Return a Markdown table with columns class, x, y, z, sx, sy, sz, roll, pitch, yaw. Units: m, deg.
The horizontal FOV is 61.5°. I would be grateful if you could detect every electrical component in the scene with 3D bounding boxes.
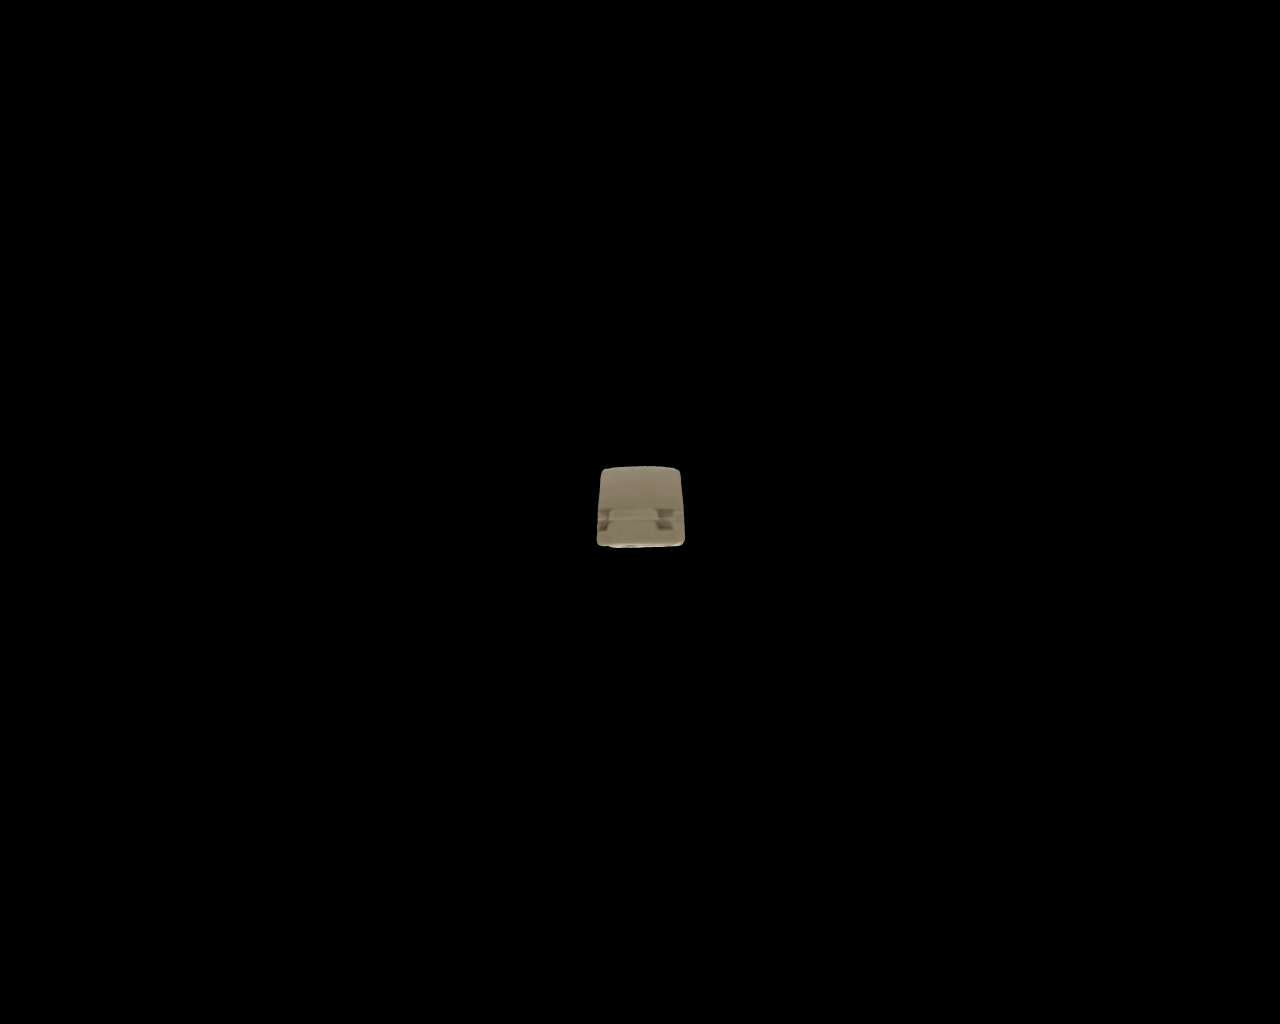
| class | x | y | z | sx | sy | sz | roll | pitch | yaw |
| --- | --- | --- | --- | --- | --- | --- | --- | --- | --- |
| electrical component | 0.001 | -0.003 | 0.650 | 0.055 | 0.047 | 0.055 | 0 | -3 | 0 |
